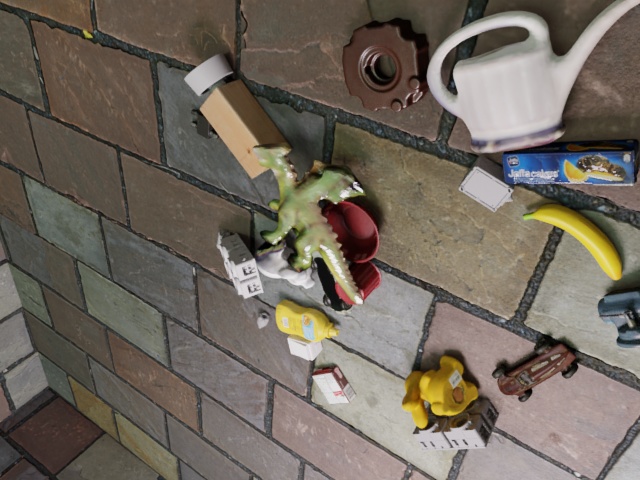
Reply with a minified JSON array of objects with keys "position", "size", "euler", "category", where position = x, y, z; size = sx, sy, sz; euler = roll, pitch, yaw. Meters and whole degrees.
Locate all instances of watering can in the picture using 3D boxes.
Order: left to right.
[{"position":[0.337,-0.254,0.815],"size":[0.347,0.106,0.221],"euler":[-3,116,39],"category":"watering can"}]

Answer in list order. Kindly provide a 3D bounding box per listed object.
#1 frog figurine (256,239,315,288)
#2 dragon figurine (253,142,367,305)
[{"position":[-0.091,0.069,1.345],"size":[0.157,0.123,0.138],"euler":[59,168,-21],"category":"frog figurine"},{"position":[0.003,-0.057,1.129],"size":[0.411,0.124,0.238],"euler":[41,126,1],"category":"dragon figurine"}]
